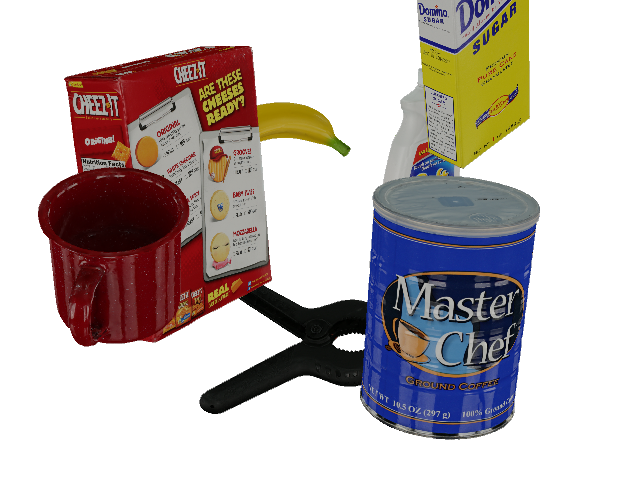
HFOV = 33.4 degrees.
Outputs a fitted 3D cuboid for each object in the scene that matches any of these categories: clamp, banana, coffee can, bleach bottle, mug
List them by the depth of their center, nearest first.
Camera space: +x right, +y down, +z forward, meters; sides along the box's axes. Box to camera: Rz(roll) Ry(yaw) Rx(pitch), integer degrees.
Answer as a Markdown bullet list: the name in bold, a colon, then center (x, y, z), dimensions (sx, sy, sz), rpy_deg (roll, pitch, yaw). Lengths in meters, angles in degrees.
- **mug**: center (-0.133, 0.019, 0.678), dimensions (0.093, 0.081, 0.117), rpy_deg (8, 38, 3)
- **coffee can**: center (0.080, 0.040, 0.680), dimensions (0.103, 0.140, 0.103), rpy_deg (2, 20, -1)
- **clamp**: center (-0.009, 0.102, 1.001), dimensions (0.210, 0.164, 0.036), rpy_deg (6, -43, 10)
- **banana**: center (-0.054, -0.113, 1.110), dimensions (0.197, 0.037, 0.070), rpy_deg (-11, 51, -39)
- **bleach bottle**: center (0.116, -0.079, 1.278), dimensions (0.102, 0.251, 0.068), rpy_deg (-4, 18, -18)

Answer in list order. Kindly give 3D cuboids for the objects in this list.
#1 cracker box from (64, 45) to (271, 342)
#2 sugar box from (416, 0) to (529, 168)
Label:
- **cracker box**: center (-0.121, -0.044, 0.890), dimensions (0.072, 0.214, 0.163), rpy_deg (6, 20, 33)
- **sugar box**: center (0.125, -0.155, 0.854), dimensions (0.093, 0.176, 0.048), rpy_deg (-37, 50, -27)
